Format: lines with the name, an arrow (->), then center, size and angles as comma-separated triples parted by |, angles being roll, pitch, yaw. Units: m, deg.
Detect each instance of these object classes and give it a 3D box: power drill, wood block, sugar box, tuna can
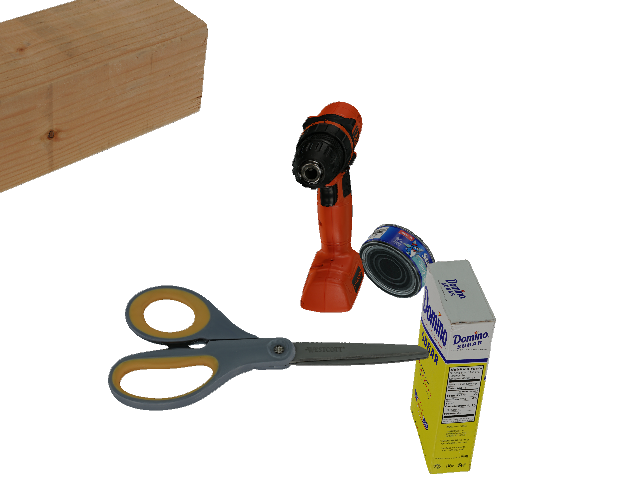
power drill -> 0.009, -0.028, 1.036 | 0.057, 0.188, 0.184 | 5, 22, 11
wood block -> -0.198, -0.127, 0.856 | 0.090, 0.091, 0.205 | 37, 46, 27
sugar box -> 0.115, 0.115, 0.960 | 0.048, 0.176, 0.093 | -5, 33, -7
tuna can -> 0.087, 0.025, 1.227 | 0.086, 0.086, 0.033 | 0, 37, 46

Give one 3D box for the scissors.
scissors -> -0.039, 0.058, 0.691 | 0.201, 0.096, 0.016 | -12, -34, -13
